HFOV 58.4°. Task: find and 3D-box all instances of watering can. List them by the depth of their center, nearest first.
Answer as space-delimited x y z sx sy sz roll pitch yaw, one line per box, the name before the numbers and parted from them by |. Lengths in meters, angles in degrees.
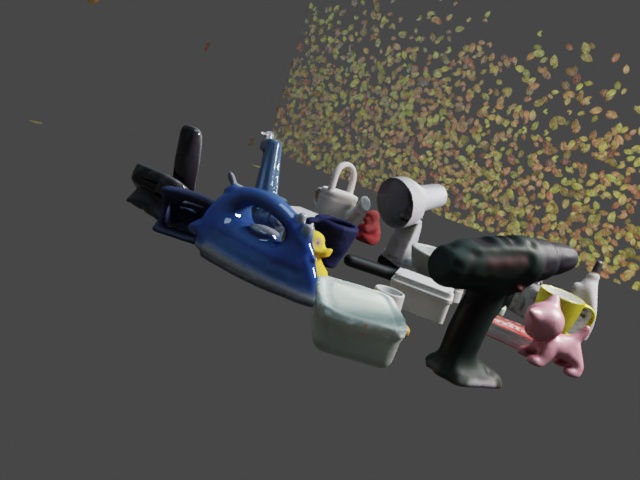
watering can | 0.053 -0.103 1.472 0.172 0.194 0.101 21 11 17

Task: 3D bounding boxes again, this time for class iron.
iron | -0.083 -0.008 0.908 0.257 0.141 0.119 24 12 30

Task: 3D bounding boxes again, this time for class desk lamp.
desk lamp | 0.223 -0.044 1.403 0.204 0.213 0.117 8 15 -44

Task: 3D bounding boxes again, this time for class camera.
camera | 0.493 0.125 1.302 0.137 0.101 0.142 13 12 -25

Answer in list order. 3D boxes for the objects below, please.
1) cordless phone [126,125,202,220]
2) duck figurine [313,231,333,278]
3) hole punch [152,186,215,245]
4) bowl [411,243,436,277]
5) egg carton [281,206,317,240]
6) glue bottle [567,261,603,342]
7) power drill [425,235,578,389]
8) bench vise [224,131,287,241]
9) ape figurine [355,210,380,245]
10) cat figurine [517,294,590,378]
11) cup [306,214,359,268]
cordless phone | -0.288 -0.138 1.106 0.147 0.185 0.094 24 12 28
duck figurine | -0.026 0.022 1.000 0.104 0.086 0.078 22 11 19
hole punch | -0.228 -0.048 1.004 0.108 0.091 0.101 18 11 0
bowl | 0.276 0.069 1.293 0.167 0.075 0.167 18 11 -3
egg carton | -0.048 -0.032 1.282 0.107 0.069 0.151 23 12 24
glue bottle | 0.561 0.124 1.219 0.078 0.173 0.037 22 11 20
power drill | 0.228 0.087 0.760 0.230 0.208 0.075 12 12 -31
bench vise | -0.094 -0.086 1.073 0.122 0.220 0.206 6 16 -47
ape figurine | 0.132 -0.037 1.546 0.076 0.092 0.078 20 11 8
cat figurine | 0.384 0.151 0.942 0.128 0.118 0.067 17 11 -7
cup | 0.010 0.004 1.127 0.118 0.095 0.091 10 13 -35
